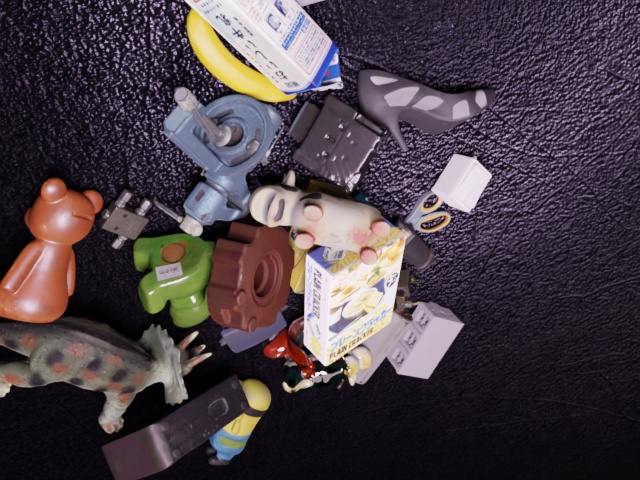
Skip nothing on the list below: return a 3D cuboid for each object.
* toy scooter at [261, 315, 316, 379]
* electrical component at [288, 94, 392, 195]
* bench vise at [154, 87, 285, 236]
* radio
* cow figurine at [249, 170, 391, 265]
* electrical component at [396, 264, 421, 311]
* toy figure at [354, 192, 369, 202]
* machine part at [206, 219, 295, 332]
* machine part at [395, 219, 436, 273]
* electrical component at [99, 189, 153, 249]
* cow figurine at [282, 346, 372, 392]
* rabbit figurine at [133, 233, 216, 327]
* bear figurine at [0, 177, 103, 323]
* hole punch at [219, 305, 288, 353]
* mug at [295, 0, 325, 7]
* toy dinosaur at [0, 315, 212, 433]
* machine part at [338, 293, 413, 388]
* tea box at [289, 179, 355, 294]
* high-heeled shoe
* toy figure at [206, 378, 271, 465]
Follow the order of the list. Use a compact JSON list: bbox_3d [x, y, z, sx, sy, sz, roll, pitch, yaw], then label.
[{"bbox_3d":[-0.009,0.186,0.980,0.184,0.135,0.075,-23,124,-11],"label":"toy scooter"},{"bbox_3d":[0.022,-0.149,0.809,0.134,0.058,0.115,32,101,7],"label":"electrical component"},{"bbox_3d":[-0.147,-0.117,0.724,0.223,0.129,0.240,-46,160,-2],"label":"bench vise"},{"bbox_3d":[-0.229,0.307,0.896,0.131,0.229,0.073,-28,86,29],"label":"radio"},{"bbox_3d":[-0.005,-0.038,0.772,0.195,0.127,0.085,13,112,-7],"label":"cow figurine"},{"bbox_3d":[0.149,0.091,1.022,0.078,0.102,0.045,-12,125,14],"label":"electrical component"},{"bbox_3d":[0.053,-0.009,0.942,0.058,0.064,0.154,26,112,4],"label":"toy figure"},{"bbox_3d":[-0.099,0.054,0.817,0.179,0.056,0.179,-30,124,-59],"label":"machine part"},{"bbox_3d":[0.164,0.015,1.001,0.138,0.039,0.084,29,106,-39],"label":"machine part"},{"bbox_3d":[-0.291,-0.029,0.792,0.094,0.021,0.063,-51,139,12],"label":"electrical component"},{"bbox_3d":[0.014,0.242,1.013,0.167,0.098,0.068,-13,102,10],"label":"cow figurine"},{"bbox_3d":[-0.207,0.067,0.859,0.159,0.121,0.170,-22,144,-18],"label":"rabbit figurine"},{"bbox_3d":[-0.390,0.010,0.738,0.132,0.120,0.195,11,89,16],"label":"bear figurine"},{"bbox_3d":[-0.118,0.144,0.939,0.142,0.092,0.115,-30,130,-10],"label":"hole punch"},{"bbox_3d":[0.005,-0.369,0.694,0.110,0.081,0.107,-20,116,-5],"label":"mug"},{"bbox_3d":[-0.349,0.174,0.809,0.192,0.131,0.404,-43,132,19],"label":"toy dinosaur"},{"bbox_3d":[0.108,0.202,1.077,0.079,0.079,0.243,25,106,-33],"label":"machine part"},{"bbox_3d":[-0.002,-0.003,0.895,0.068,0.098,0.169,10,113,-29],"label":"tea box"},{"bbox_3d":[0.172,-0.240,0.868,0.249,0.086,0.145,-31,97,-25],"label":"high-heeled shoe"},{"bbox_3d":[-0.161,0.350,1.046,0.089,0.082,0.180,8,109,-48],"label":"toy figure"}]
